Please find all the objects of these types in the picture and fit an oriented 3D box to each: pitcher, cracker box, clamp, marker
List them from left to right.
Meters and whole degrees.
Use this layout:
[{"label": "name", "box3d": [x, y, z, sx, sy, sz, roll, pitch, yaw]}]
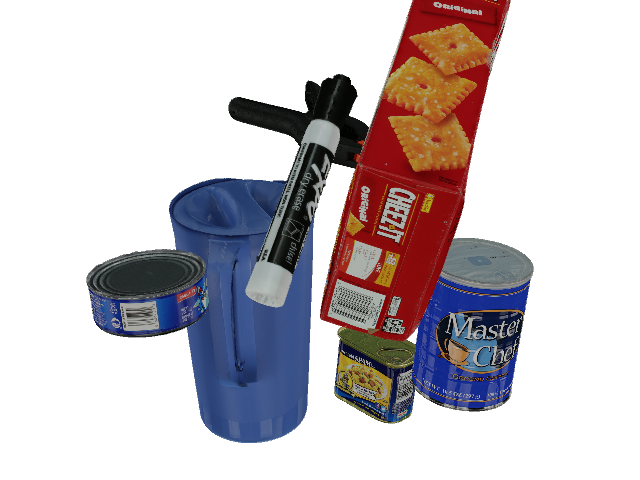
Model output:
[{"label": "pitcher", "box3d": [-0.071, 0.073, 1.010, 0.149, 0.243, 0.145, -20, 32, -33]}, {"label": "marker", "box3d": [-0.007, -0.026, 0.510, 0.020, 0.121, 0.020, 17, -19, 6]}, {"label": "clamp", "box3d": [-0.014, -0.119, 1.111, 0.120, 0.039, 0.172, -18, 37, -27]}, {"label": "cracker box", "box3d": [0.068, -0.062, 0.735, 0.072, 0.213, 0.164, 17, -39, 4]}]

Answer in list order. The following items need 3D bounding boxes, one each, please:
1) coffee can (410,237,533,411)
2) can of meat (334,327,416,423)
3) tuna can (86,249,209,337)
[{"label": "coffee can", "box3d": [0.147, 0.081, 1.051, 0.103, 0.140, 0.103, 4, 24, -2]}, {"label": "can of meat", "box3d": [0.065, 0.153, 1.234, 0.102, 0.084, 0.057, 25, 31, 37]}, {"label": "tuna can", "box3d": [-0.124, 0.038, 0.772, 0.086, 0.034, 0.086, -4, 21, 1]}]
